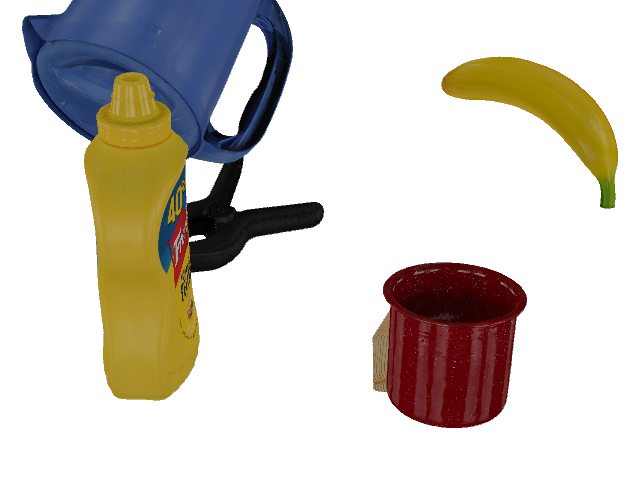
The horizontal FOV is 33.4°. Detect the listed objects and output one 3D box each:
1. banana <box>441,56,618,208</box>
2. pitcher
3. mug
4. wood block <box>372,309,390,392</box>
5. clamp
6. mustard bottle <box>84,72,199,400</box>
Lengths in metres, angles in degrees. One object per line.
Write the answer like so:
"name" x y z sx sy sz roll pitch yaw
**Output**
"banana" 0.168 -0.104 0.842 0.037 0.070 0.198 3 32 -43
"pitcher" -0.098 -0.183 0.813 0.145 0.242 0.149 9 -31 24
"mug" 0.086 0.065 0.718 0.093 0.081 0.117 2 24 0
"wood block" 0.146 0.147 1.592 0.091 0.090 0.205 4 18 16
"clamp" -0.095 -0.024 0.995 0.171 0.039 0.120 -25 43 -33
"mustard bottle" -0.105 -0.007 0.628 0.058 0.192 0.096 3 31 3
